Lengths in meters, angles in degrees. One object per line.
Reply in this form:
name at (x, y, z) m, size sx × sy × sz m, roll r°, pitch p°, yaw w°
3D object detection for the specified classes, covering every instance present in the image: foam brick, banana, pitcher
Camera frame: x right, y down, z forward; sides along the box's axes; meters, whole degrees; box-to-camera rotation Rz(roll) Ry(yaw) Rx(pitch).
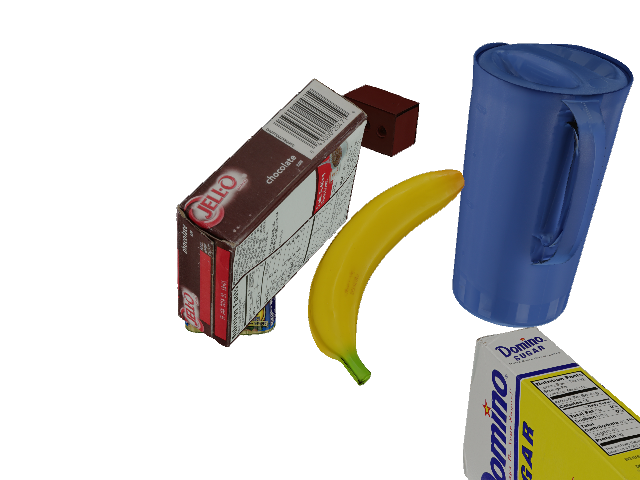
foam brick at (0.066, -0.137, 1.216) m, size 0.078 × 0.053 × 0.051 m, roll 24°, pitch 36°, yaw 30°
banana at (0.040, 0.014, 0.779) m, size 0.069 × 0.197 × 0.037 m, roll 27°, pitch -29°, yaw 4°
pitcher at (0.187, -0.042, 0.939) m, size 0.145 × 0.243 × 0.149 m, roll 21°, pitch 33°, yaw 27°

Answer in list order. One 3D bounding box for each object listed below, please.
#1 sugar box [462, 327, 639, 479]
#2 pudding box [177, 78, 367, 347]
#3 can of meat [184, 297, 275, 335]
sugar box at (0.132, 0.125, 0.525) m, size 0.048 × 0.093 × 0.176 m, roll -10°, pitch 27°, yaw -24°
pudding box at (-0.025, -0.013, 0.538) m, size 0.039 × 0.113 × 0.090 m, roll 34°, pitch -33°, yaw 17°
can of meat at (-0.097, 0.053, 1.137) m, size 0.102 × 0.084 × 0.057 m, roll 3°, pitch 16°, yaw 9°
